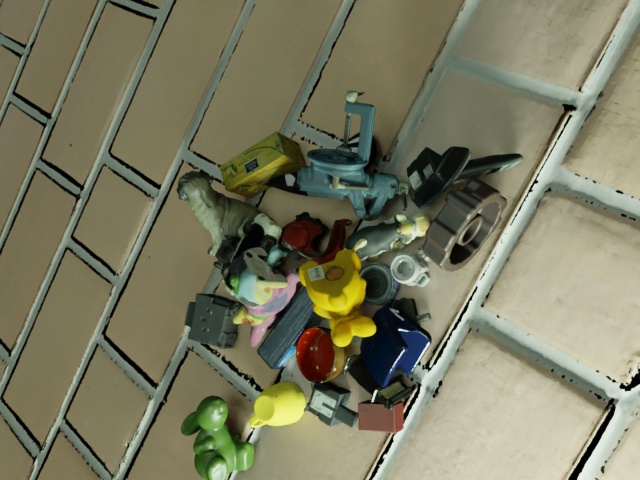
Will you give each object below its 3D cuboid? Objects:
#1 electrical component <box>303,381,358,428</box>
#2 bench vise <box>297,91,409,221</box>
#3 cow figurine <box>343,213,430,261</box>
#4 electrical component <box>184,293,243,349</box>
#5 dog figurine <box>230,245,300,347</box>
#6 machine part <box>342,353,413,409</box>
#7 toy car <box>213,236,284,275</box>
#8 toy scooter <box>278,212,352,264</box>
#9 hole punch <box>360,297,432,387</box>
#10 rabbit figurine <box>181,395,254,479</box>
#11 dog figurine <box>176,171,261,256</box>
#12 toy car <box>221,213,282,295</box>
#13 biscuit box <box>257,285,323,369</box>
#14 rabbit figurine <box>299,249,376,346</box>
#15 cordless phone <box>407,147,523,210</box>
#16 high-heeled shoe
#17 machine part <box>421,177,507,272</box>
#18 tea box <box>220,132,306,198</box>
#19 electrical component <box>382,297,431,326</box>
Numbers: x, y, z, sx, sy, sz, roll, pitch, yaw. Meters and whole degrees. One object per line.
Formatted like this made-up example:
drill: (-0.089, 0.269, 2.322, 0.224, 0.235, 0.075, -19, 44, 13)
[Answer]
electrical component: (0.031, 0.335, 1.089, 0.119, 0.047, 0.074, 15, 91, 30)
bench vise: (0.072, -0.160, 1.033, 0.224, 0.129, 0.240, 10, 112, 11)
cow figurine: (0.129, -0.010, 1.051, 0.167, 0.098, 0.068, -25, 78, 29)
electrical component: (-0.256, 0.187, 1.267, 0.134, 0.058, 0.115, 8, 85, 29)
dog figurine: (-0.134, 0.126, 1.115, 0.109, 0.191, 0.219, 44, 120, 26)
machine part: (0.108, 0.272, 1.047, 0.139, 0.084, 0.039, 30, 131, 38)
toy car: (-0.170, 0.053, 1.242, 0.202, 0.053, 0.089, 27, 93, 31)
toy scooter: (-0.002, -0.003, 1.140, 0.184, 0.075, 0.135, 32, 101, 26)
hole punch: (0.129, 0.198, 1.015, 0.116, 0.092, 0.142, 39, 125, 28)
rabbit figurine: (-0.230, 0.420, 1.189, 0.159, 0.121, 0.170, 2, 99, 51)
dog figurine: (-0.208, -0.076, 1.184, 0.172, 0.190, 0.121, -20, 44, -8)
toy car: (-0.151, 0.036, 1.167, 0.074, 0.056, 0.201, 41, 113, 27)
biscuit box: (-0.052, 0.184, 1.150, 0.063, 0.059, 0.202, 43, 103, 26)
rabbit figurine: (0.048, 0.127, 1.033, 0.122, 0.173, 0.162, -22, 43, -9)
cordless phone: (0.268, -0.125, 0.999, 0.184, 0.146, 0.088, -11, 78, -13)
high-heeled shoe: (0.000, -0.170, 1.162, 0.249, 0.086, 0.145, 7, 83, 26)
machine part: (0.254, -0.024, 0.948, 0.056, 0.179, 0.179, 40, 103, 31)
tea box: (-0.131, -0.167, 1.223, 0.170, 0.098, 0.068, -28, 69, 25)
electrical component: (0.169, 0.144, 1.053, 0.094, 0.021, 0.063, -18, 74, 28)
